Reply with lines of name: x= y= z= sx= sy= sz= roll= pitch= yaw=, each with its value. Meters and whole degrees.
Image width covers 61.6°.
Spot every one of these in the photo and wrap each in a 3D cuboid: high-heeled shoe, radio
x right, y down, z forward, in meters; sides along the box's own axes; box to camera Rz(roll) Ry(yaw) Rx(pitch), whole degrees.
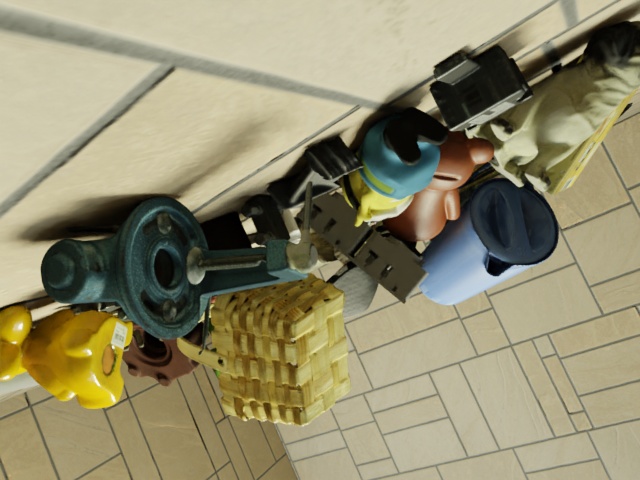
high-heeled shoe: x=0.064 y=0.048 z=0.919 sx=0.249 sy=0.086 sz=0.145 roll=-25 pitch=-158 yaw=-10
radio: x=-0.174 y=0.043 z=0.718 sx=0.131 sy=0.073 sz=0.229 roll=-21 pitch=172 yaw=-23

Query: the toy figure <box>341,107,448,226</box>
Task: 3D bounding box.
toy figure: x=0.073 y=-0.080 z=0.567 sx=0.082 sy=0.089 sz=0.180 roll=-10 pitch=164 yaw=-9

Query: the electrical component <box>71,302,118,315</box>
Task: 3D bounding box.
electrical component: x=-0.316 y=0.101 z=0.786 sx=0.078 sy=0.045 sz=0.102 roll=-27 pitch=174 yaw=10

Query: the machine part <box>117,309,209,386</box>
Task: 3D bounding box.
machine part: x=-0.274 y=0.161 z=0.892 sx=0.179 sy=0.179 sz=0.056 roll=-27 pitch=-162 yaw=30

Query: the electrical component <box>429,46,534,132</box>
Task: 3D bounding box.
electrical component: x=0.144 y=-0.136 z=0.487 sx=0.075 sy=0.047 sz=0.119 roll=-28 pitch=175 yaw=27

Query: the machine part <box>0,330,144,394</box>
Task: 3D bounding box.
machine part: x=-0.387 y=0.167 z=0.789 sx=0.243 sy=0.079 sz=0.079 roll=-10 pitch=169 yaw=-28

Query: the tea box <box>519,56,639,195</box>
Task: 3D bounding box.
tea box: x=0.341 y=-0.151 z=0.714 sx=0.098 sy=0.068 sz=0.169 roll=-17 pitch=138 yaw=-51

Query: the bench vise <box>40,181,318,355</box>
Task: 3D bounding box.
bench vise: x=-0.107 y=0.028 z=0.487 sx=0.241 sy=0.129 sz=0.223 roll=-7 pitch=162 yaw=21

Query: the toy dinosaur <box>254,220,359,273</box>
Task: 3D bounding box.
toy dinosaur: x=-0.002 y=-0.003 z=0.929 sx=0.472 sy=0.105 sz=0.198 roll=-23 pitch=-179 yaw=-3

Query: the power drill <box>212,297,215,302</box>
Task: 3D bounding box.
power drill: x=-0.235 y=0.106 z=1.010 sx=0.232 sy=0.086 sz=0.207 roll=-23 pitch=-170 yaw=28

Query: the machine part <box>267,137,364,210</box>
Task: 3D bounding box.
machine part: x=-0.007 y=-0.065 z=0.571 sx=0.084 sy=0.039 sz=0.139 roll=-16 pitch=174 yaw=-24

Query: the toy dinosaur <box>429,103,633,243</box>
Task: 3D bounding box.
toy dinosaur: x=0.331 y=-0.149 z=0.911 sx=0.405 sy=0.131 sz=0.192 roll=-33 pitch=173 yaw=20

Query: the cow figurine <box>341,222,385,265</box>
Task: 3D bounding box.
cow figurine: x=0.119 y=-0.003 z=1.091 sx=0.195 sy=0.085 sz=0.127 roll=-40 pitch=-150 yaw=-23

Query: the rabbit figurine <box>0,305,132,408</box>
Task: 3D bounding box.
rabbit figurine: x=-0.343 y=0.141 z=0.661 sx=0.173 sy=0.122 sz=0.162 roll=3 pitch=166 yaw=9

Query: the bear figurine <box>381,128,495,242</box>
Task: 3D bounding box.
bear figurine: x=0.135 y=-0.090 z=0.697 sx=0.120 sy=0.132 sz=0.195 roll=2 pitch=142 yaw=-5

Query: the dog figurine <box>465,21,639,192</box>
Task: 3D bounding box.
dog figurine: x=0.277 y=-0.165 z=0.626 sx=0.190 sy=0.121 sz=0.172 roll=-42 pitch=-153 yaw=4

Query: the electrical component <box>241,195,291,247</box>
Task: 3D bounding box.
electrical component: x=-0.059 y=-0.020 z=0.629 sx=0.021 sy=0.063 sz=0.094 roll=-27 pitch=175 yaw=17

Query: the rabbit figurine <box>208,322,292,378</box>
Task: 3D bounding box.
rabbit figurine: x=-0.119 y=0.130 z=0.904 sx=0.159 sy=0.121 sz=0.170 roll=-13 pitch=-157 yaw=-12
